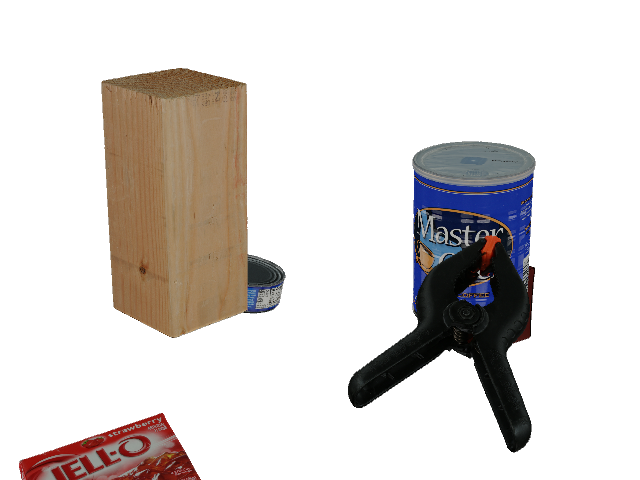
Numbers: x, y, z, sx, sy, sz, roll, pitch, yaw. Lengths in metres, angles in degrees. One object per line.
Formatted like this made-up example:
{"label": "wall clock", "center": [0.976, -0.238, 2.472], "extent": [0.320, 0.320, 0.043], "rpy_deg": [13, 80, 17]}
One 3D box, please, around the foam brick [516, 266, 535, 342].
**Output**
{"label": "foam brick", "center": [0.185, 0.063, 1.105], "extent": [0.051, 0.078, 0.053], "rpy_deg": [-14, 20, -43]}

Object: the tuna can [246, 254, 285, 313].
{"label": "tuna can", "center": [-0.081, 0.044, 1.109], "extent": [0.086, 0.034, 0.086], "rpy_deg": [10, 19, -4]}

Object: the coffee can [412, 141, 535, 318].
{"label": "coffee can", "center": [0.131, -0.004, 0.923], "extent": [0.103, 0.140, 0.103], "rpy_deg": [-2, 22, 0]}

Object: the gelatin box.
{"label": "gelatin box", "center": [-0.117, 0.138, 0.598], "extent": [0.089, 0.030, 0.073], "rpy_deg": [-16, 28, -20]}

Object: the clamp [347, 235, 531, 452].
{"label": "clamp", "center": [0.088, 0.063, 0.735], "extent": [0.120, 0.039, 0.171], "rpy_deg": [11, 45, 4]}

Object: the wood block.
{"label": "wood block", "center": [-0.124, -0.035, 0.919], "extent": [0.091, 0.206, 0.090], "rpy_deg": [20, 28, 40]}
